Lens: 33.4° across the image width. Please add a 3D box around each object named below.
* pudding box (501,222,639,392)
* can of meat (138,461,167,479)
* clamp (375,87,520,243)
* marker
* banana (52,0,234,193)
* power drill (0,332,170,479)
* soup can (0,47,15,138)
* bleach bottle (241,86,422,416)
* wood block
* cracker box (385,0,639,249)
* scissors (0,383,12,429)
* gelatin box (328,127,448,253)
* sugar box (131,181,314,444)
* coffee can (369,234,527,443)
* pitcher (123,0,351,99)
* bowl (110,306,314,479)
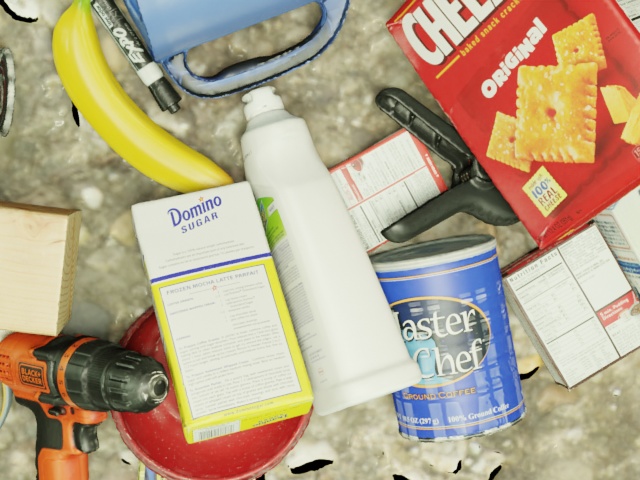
[{"bbox_3d":[0.209,0.053,0.873,0.090,0.039,0.113,-31,94,0],"label":"pudding box"},{"bbox_3d":[-0.101,0.201,0.845,0.084,0.057,0.102,3,94,-4],"label":"can of meat"},{"bbox_3d":[0.114,-0.043,0.831,0.171,0.039,0.120,13,78,-21],"label":"clamp"},{"bbox_3d":[-0.147,-0.151,0.834,0.020,0.020,0.121,-34,96,-2],"label":"marker"},{"bbox_3d":[-0.147,-0.100,0.820,0.070,0.037,0.198,-28,104,31],"label":"banana"},{"bbox_3d":[-0.170,0.162,0.791,0.057,0.185,0.188,-11,101,-45],"label":"power drill"},{"bbox_3d":[-0.286,-0.114,0.799,0.102,0.068,0.068,4,94,-5],"label":"soup can"},{"bbox_3d":[-0.005,0.001,0.802,0.068,0.103,0.251,-15,80,-22],"label":"bleach bottle"},{"bbox_3d":[-0.291,0.010,0.797,0.206,0.090,0.091,6,94,-6],"label":"wood block"},{"bbox_3d":[0.166,-0.125,0.768,0.071,0.164,0.214,-26,79,-44],"label":"cracker box"},{"bbox_3d":[-0.287,0.183,0.847,0.096,0.016,0.202,3,94,-4],"label":"scissors"},{"bbox_3d":[0.052,-0.040,0.855,0.089,0.030,0.073,-30,96,-5],"label":"gelatin box"},{"bbox_3d":[-0.073,0.050,0.776,0.093,0.048,0.176,-12,65,-12],"label":"sugar box"},{"bbox_3d":[0.098,0.074,0.831,0.102,0.103,0.140,-12,95,-5],"label":"coffee can"},{"bbox_3d":[-0.032,-0.219,0.791,0.242,0.149,0.145,-19,61,-7],"label":"pitcher"},{"bbox_3d":[-0.081,0.103,0.810,0.162,0.055,0.162,2,68,-4],"label":"bowl"}]
